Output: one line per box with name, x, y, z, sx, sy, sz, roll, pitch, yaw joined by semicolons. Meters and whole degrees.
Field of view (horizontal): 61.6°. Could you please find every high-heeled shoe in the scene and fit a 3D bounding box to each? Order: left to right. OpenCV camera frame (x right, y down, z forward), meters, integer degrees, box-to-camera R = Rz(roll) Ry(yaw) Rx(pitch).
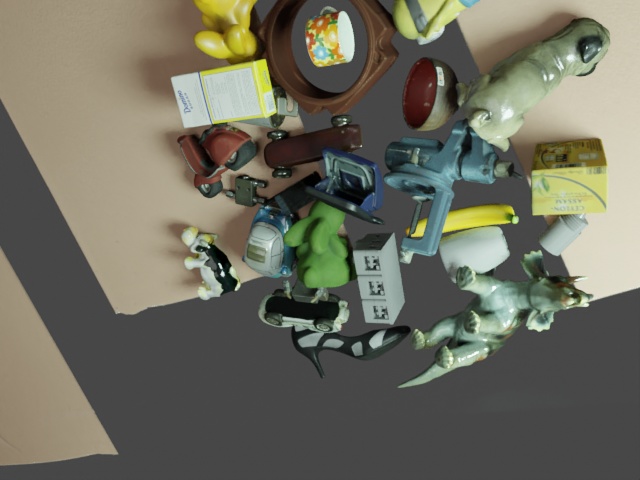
high-heeled shoe;0.057;0.188;1.125;0.249;0.086;0.145;-28;67;14

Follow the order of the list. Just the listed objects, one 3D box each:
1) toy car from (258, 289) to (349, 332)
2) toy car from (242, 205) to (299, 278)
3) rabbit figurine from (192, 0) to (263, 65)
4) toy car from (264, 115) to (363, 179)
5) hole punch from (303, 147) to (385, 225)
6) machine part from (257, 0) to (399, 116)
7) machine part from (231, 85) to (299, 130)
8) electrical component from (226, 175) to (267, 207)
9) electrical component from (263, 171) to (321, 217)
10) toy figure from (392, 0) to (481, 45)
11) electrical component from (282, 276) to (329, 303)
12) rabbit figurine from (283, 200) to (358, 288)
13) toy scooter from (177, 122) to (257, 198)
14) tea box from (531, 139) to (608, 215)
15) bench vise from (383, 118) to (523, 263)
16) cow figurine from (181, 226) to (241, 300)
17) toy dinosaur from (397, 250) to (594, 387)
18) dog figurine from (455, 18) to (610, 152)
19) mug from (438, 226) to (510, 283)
toy car;-0.035;0.149;1.125;0.202;0.073;0.056;3;145;23
toy car;-0.103;0.014;1.083;0.109;0.103;0.161;18;121;15
rabbit figurine;-0.144;-0.368;0.918;0.122;0.162;0.173;-7;127;14
toy car;-0.013;-0.170;0.988;0.202;0.053;0.089;-9;88;26
hole punch;0.048;-0.091;0.915;0.142;0.115;0.092;21;85;26
machine part;0.011;-0.324;0.889;0.201;0.087;0.201;47;121;-1
machine part;-0.151;-0.256;0.998;0.243;0.079;0.079;13;117;18
electrical component;-0.152;-0.102;1.100;0.094;0.021;0.063;12;116;21
electrical component;-0.052;-0.080;1.033;0.119;0.075;0.047;-29;98;28
toy figure;0.188;-0.369;0.791;0.180;0.082;0.089;-39;83;37
electrical component;-0.025;0.097;1.093;0.102;0.078;0.045;9;150;26
rabbit figurine;-0.002;-0.003;1.016;0.121;0.159;0.170;10;101;31
toy scooter;-0.216;-0.177;1.067;0.184;0.075;0.135;-37;93;37
tea box;0.361;-0.094;0.781;0.098;0.169;0.068;0;111;26
bench vise;0.192;-0.073;0.873;0.224;0.128;0.240;15;85;26
cow figurine;-0.240;0.044;1.179;0.098;0.068;0.167;-10;111;22
toy dinosaur;0.292;0.150;0.949;0.192;0.131;0.404;3;143;-22
dog figurine;0.302;-0.229;0.753;0.121;0.172;0.190;45;131;-12
mug;0.274;0.029;0.933;0.107;0.081;0.109;-23;119;23
